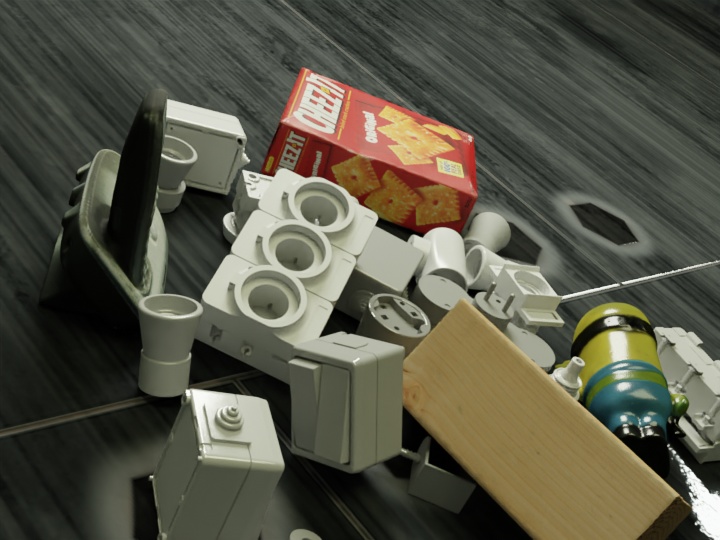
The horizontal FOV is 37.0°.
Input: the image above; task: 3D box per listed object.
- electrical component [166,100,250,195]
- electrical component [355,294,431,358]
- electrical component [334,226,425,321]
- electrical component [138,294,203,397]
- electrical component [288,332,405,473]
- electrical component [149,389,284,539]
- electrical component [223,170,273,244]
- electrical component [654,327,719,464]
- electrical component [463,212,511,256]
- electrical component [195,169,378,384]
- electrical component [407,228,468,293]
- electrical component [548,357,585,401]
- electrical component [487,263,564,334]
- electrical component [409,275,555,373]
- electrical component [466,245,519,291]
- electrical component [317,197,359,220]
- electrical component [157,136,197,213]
[{"bbox_3d":[-0.151,-0.116,1.006,0.096,0.061,0.061,12,25,-23],"label":"electrical component"},{"bbox_3d":[0.024,0.055,0.886,0.055,0.047,0.055,19,30,-12],"label":"electrical component"},{"bbox_3d":[0.000,0.000,0.954,0.100,0.048,0.099,28,29,4],"label":"electrical component"},{"bbox_3d":[-0.134,0.054,0.745,0.044,0.065,0.044,8,19,-3],"label":"electrical component"},{"bbox_3d":[-0.011,0.098,0.750,0.062,0.096,0.061,11,15,40],"label":"electrical component"},{"bbox_3d":[-0.083,0.119,0.651,0.061,0.096,0.061,11,32,-25],"label":"electrical component"},{"bbox_3d":[-0.093,-0.050,0.955,0.048,0.055,0.066,12,32,-23],"label":"electrical component"},{"bbox_3d":[0.308,0.112,0.999,0.079,0.063,0.121,3,36,-35],"label":"electrical component"},{"bbox_3d":[0.125,-0.027,1.105,0.044,0.044,0.065,31,35,9],"label":"electrical component"},{"bbox_3d":[-0.056,0.000,0.843,0.089,0.061,0.150,26,52,0],"label":"electrical component"},{"bbox_3d":[0.063,-0.009,1.024,0.079,0.043,0.077,20,30,-10],"label":"electrical component"},{"bbox_3d":[0.172,0.100,0.914,0.035,0.061,0.035,19,30,-12],"label":"electrical component"},{"bbox_3d":[0.148,0.034,1.000,0.042,0.063,0.081,5,35,-30],"label":"electrical component"},{"bbox_3d":[0.110,0.045,0.943,0.138,0.073,0.052,33,30,13],"label":"electrical component"},{"bbox_3d":[0.138,0.006,1.062,0.065,0.044,0.044,19,30,-22],"label":"electrical component"},{"bbox_3d":[-0.019,-0.054,1.031,0.043,0.043,0.062,31,28,8],"label":"electrical component"},{"bbox_3d":[-0.173,-0.084,0.948,0.045,0.055,0.045,20,30,-12],"label":"electrical component"}]
